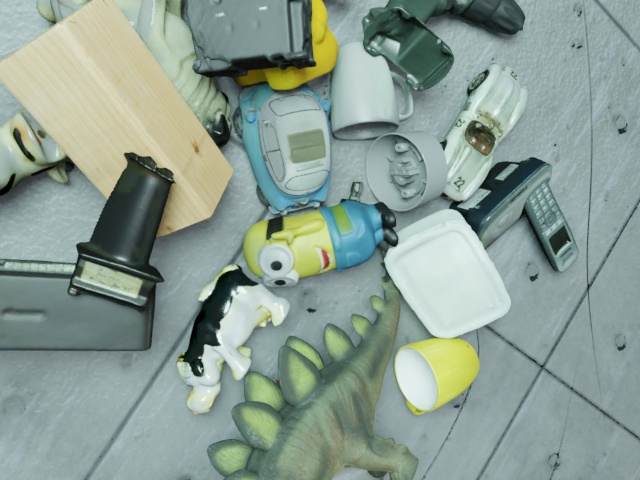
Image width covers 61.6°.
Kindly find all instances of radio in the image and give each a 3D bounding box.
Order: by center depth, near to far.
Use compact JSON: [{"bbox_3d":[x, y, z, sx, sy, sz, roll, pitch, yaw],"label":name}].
[{"bbox_3d":[-0.285,0.060,0.533,0.229,0.131,0.073,6,93,-19],"label":"radio"}]

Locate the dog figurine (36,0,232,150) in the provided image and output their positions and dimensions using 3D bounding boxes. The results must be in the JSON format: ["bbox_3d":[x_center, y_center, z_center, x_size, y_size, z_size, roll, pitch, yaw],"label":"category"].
[{"bbox_3d":[-0.190,-0.178,0.572,0.172,0.121,0.190,1,116,14],"label":"dog figurine"}]

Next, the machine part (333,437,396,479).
[{"bbox_3d":[-0.010,0.305,0.680,0.243,0.079,0.079,-17,100,-16],"label":"machine part"}]

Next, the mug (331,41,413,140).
[{"bbox_3d":[0.063,-0.185,0.660,0.110,0.081,0.107,-7,88,-13],"label":"mug"}]

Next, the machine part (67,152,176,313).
[{"bbox_3d":[-0.169,-0.007,0.477,0.084,0.039,0.138,18,97,-10],"label":"machine part"}]

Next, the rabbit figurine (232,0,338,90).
[{"bbox_3d":[-0.032,-0.265,0.582,0.162,0.122,0.173,-29,120,-22],"label":"rabbit figurine"}]

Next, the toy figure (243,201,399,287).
[{"bbox_3d":[-0.001,0.001,0.641,0.180,0.089,0.082,-18,109,-11],"label":"toy figure"}]

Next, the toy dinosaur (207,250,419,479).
[{"bbox_3d":[0.007,0.204,0.592,0.198,0.105,0.471,43,53,-3],"label":"toy dinosaur"}]

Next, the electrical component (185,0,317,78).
[{"bbox_3d":[-0.067,-0.226,0.505,0.115,0.058,0.134,-5,97,10],"label":"electrical component"}]

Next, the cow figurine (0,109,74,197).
[{"bbox_3d":[-0.327,-0.073,0.525,0.195,0.127,0.085,-24,102,-1],"label":"cow figurine"}]

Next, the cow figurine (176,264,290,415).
[{"bbox_3d":[-0.120,0.116,0.629,0.098,0.068,0.167,39,79,-13],"label":"cow figurine"}]

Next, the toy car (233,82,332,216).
[{"bbox_3d":[-0.033,-0.110,0.622,0.109,0.103,0.161,-12,97,-17],"label":"toy car"}]

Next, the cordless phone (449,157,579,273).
[{"bbox_3d":[0.282,-0.008,0.752,0.146,0.089,0.184,-41,110,-12],"label":"cordless phone"}]

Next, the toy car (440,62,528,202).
[{"bbox_3d":[0.215,-0.147,0.728,0.073,0.056,0.201,33,84,-19],"label":"toy car"}]

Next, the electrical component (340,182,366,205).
[{"bbox_3d":[0.054,-0.027,0.701,0.063,0.021,0.094,11,91,-20],"label":"electrical component"}]

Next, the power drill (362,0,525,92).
[{"bbox_3d":[0.150,-0.281,0.655,0.232,0.086,0.207,34,65,-14],"label":"power drill"}]
